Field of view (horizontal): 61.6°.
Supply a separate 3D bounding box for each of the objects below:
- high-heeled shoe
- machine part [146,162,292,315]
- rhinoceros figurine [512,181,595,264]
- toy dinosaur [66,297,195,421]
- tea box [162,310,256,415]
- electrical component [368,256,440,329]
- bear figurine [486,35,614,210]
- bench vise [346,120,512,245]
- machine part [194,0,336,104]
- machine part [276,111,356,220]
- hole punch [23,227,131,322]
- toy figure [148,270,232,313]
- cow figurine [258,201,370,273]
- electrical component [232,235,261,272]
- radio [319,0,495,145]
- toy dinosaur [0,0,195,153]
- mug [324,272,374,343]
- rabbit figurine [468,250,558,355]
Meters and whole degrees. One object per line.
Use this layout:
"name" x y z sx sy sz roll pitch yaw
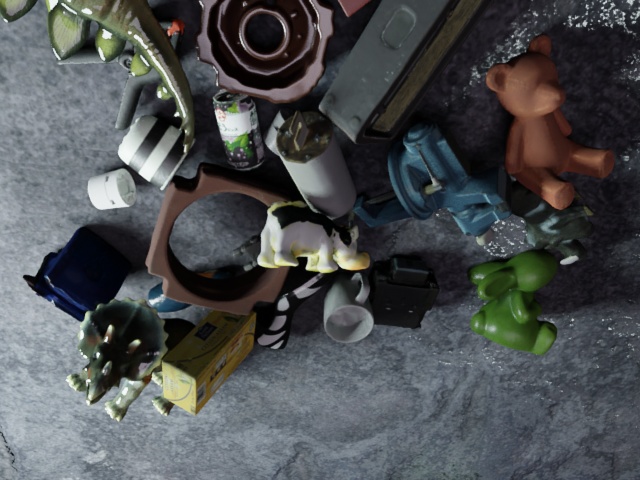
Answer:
"high-heeled shoe" -0.028 0.113 0.930 0.249 0.086 0.145 -26 125 23
"machine part" -0.142 -0.002 0.802 0.201 0.087 0.201 15 104 -21
"rhinoceros figurine" 0.367 -0.032 0.850 0.190 0.073 0.112 35 116 -25
"toy dinosaur" -0.270 0.193 0.913 0.192 0.131 0.404 -53 158 10
"tea box" -0.179 0.186 0.884 0.068 0.170 0.098 23 128 15
"electrical component" 0.140 0.090 0.937 0.115 0.058 0.134 5 126 -10
"bear figurine" 0.307 -0.161 0.723 0.120 0.132 0.195 -33 130 -13
"bench vise" 0.149 -0.063 0.793 0.241 0.129 0.223 -18 138 35
"machine part" -0.067 -0.260 0.666 0.179 0.056 0.179 -1 125 -2
"machine part" -0.001 -0.096 0.736 0.079 0.079 0.243 -16 153 8
"hole punch" -0.374 0.057 0.850 0.092 0.116 0.142 -35 122 11
"toy figure" -0.211 0.083 0.908 0.155 0.064 0.057 -15 99 5
"cow figurine" -0.002 -0.002 0.761 0.167 0.098 0.068 7 171 -34
"electrical component" -0.094 0.018 0.891 0.094 0.021 0.063 -24 124 14
"radio" 0.102 -0.225 0.649 0.073 0.131 0.229 43 120 15
"toy dinosaur" -0.266 -0.308 0.585 0.198 0.105 0.471 -30 111 26
"mug" 0.047 0.098 0.906 0.081 0.107 0.109 14 120 -15
"rabbit figurine" 0.337 0.089 0.934 0.159 0.121 0.170 16 106 -6
